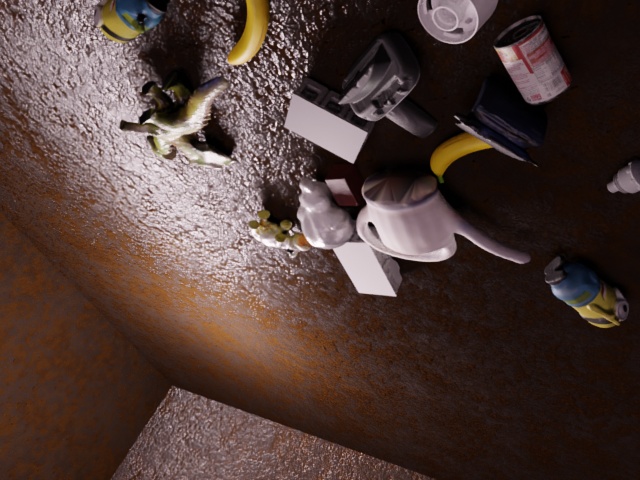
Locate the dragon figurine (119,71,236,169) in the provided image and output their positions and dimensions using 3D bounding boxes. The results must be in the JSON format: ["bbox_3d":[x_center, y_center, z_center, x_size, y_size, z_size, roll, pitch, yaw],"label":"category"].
[{"bbox_3d":[-0.281,-0.245,1.154,0.410,0.124,0.239,2,154,38],"label":"dragon figurine"}]

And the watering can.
[{"bbox_3d":[0.217,-0.038,1.003,0.347,0.106,0.220,3,137,33],"label":"watering can"}]

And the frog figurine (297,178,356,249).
[{"bbox_3d":[0.003,-0.057,1.132,0.139,0.124,0.156,27,163,41],"label":"frog figurine"}]
